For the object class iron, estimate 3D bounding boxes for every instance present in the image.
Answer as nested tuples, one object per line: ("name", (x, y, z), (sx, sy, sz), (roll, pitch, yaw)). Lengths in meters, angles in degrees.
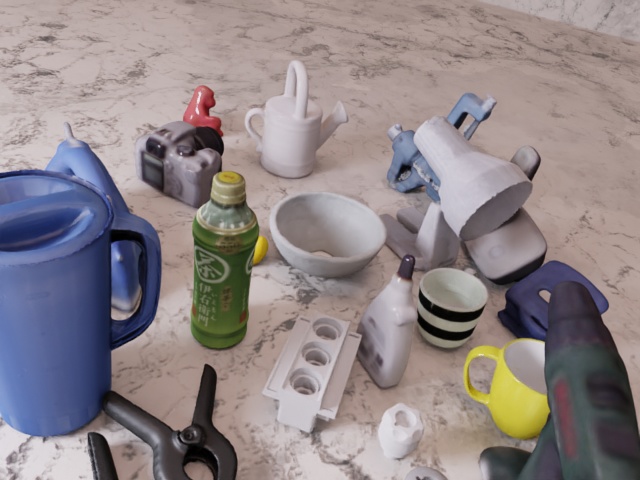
("iron", (-0.290, -0.039, 0.741), (0.119, 0.141, 0.257), (-16, 45, -32))

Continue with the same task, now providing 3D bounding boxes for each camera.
("camera", (-0.207, -0.140, 0.930), (0.143, 0.101, 0.137), (27, 39, 19))

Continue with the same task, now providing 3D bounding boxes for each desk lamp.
("desk lamp", (0.182, -0.056, 0.831), (0.118, 0.213, 0.202), (-16, 45, -31))

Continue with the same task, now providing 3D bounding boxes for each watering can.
("watering can", (-0.039, -0.216, 0.997), (0.173, 0.194, 0.100), (-16, 45, -32))

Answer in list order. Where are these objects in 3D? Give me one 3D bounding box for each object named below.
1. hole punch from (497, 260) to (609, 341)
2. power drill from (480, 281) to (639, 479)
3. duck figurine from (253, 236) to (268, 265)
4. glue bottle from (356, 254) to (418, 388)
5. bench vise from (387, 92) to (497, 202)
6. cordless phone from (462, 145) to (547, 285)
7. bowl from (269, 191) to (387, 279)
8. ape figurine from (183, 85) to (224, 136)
("hole punch", (0.313, 0.094, 0.773), (0.101, 0.091, 0.108), (-14, 44, -30))
("power drill", (0.221, 0.181, 0.535), (0.075, 0.208, 0.229), (10, 37, -2))
("duck figurine", (-0.121, -0.017, 0.804), (0.104, 0.086, 0.077), (19, 38, 11))
("glue bottle", (0.082, 0.086, 0.651), (0.037, 0.173, 0.078), (-10, 42, -26))
("bench vise", (0.200, -0.157, 0.963), (0.207, 0.220, 0.122), (24, 39, 16))
("cordless phone", (0.292, -0.037, 0.859), (0.094, 0.185, 0.147), (0, 38, -14))
("bowl", (0.008, 0.003, 0.822), (0.167, 0.075, 0.167), (7, 37, -5))
("ape figurine", (-0.217, -0.244, 1.070), (0.076, 0.092, 0.077), (-1, 39, -16))
